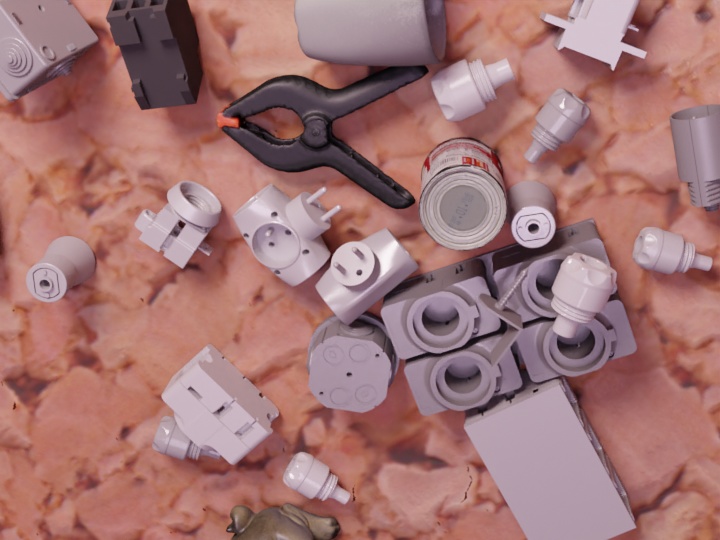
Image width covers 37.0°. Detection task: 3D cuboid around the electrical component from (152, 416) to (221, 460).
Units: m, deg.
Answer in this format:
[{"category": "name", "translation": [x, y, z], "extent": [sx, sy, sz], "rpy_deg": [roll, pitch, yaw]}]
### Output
[{"category": "electrical component", "translation": [-0.154, 0.156, 0.972], "extent": [0.061, 0.035, 0.035], "rpy_deg": [20, 110, -5]}]

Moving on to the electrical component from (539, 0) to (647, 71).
[{"category": "electrical component", "translation": [0.182, -0.191, 0.818], "extent": [0.081, 0.042, 0.063], "rpy_deg": [20, 108, -3]}]

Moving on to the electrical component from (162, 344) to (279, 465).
[{"category": "electrical component", "translation": [-0.125, 0.121, 0.949], "extent": [0.056, 0.050, 0.089], "rpy_deg": [-41, 101, 16]}]

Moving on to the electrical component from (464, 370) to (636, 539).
[{"category": "electrical component", "translation": [0.163, 0.164, 0.932], "extent": [0.089, 0.061, 0.150], "rpy_deg": [-27, 105, 13]}]

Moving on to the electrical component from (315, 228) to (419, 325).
[{"category": "electrical component", "translation": [0.000, 0.000, 0.876], "extent": [0.077, 0.079, 0.044], "rpy_deg": [-39, 66, 4]}]

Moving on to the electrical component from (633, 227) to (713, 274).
[{"category": "electrical component", "translation": [0.256, -0.012, 0.877], "extent": [0.061, 0.035, 0.035], "rpy_deg": [15, 110, -3]}]

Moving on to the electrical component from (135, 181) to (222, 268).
[{"category": "electrical component", "translation": [-0.147, -0.041, 0.899], "extent": [0.066, 0.048, 0.055], "rpy_deg": [35, 116, -7]}]

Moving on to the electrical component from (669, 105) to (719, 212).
[{"category": "electrical component", "translation": [0.271, -0.085, 0.846], "extent": [0.043, 0.043, 0.081], "rpy_deg": [-12, 107, 9]}]

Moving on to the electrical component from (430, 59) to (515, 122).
[{"category": "electrical component", "translation": [0.090, -0.145, 0.842], "extent": [0.062, 0.043, 0.043], "rpy_deg": [-23, 105, 11]}]

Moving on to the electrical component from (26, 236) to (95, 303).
[{"category": "electrical component", "translation": [-0.256, 0.001, 0.912], "extent": [0.044, 0.065, 0.044], "rpy_deg": [2, 109, 4]}]

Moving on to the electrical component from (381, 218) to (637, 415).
[{"category": "electrical component", "translation": [0.122, 0.042, 0.894], "extent": [0.186, 0.060, 0.105], "rpy_deg": [-19, 106, 11]}]

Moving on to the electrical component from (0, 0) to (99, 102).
[{"category": "electrical component", "translation": [-0.260, -0.189, 0.830], "extent": [0.048, 0.099, 0.099], "rpy_deg": [-30, 104, 27]}]

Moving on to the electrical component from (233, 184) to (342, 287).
[{"category": "electrical component", "translation": [-0.051, -0.038, 0.888], "extent": [0.079, 0.044, 0.077], "rpy_deg": [-35, 103, 23]}]

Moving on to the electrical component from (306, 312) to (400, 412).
[{"category": "electrical component", "translation": [-0.007, 0.080, 0.924], "extent": [0.080, 0.051, 0.080], "rpy_deg": [2, 109, 5]}]

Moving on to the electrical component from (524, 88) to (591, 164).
[{"category": "electrical component", "translation": [0.153, -0.111, 0.852], "extent": [0.035, 0.035, 0.061], "rpy_deg": [34, 111, -7]}]

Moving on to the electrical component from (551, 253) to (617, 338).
[{"category": "electrical component", "translation": [0.167, 0.022, 0.826], "extent": [0.043, 0.043, 0.062], "rpy_deg": [19, 110, -2]}]

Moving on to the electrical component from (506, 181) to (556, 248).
[{"category": "electrical component", "translation": [0.137, -0.042, 0.861], "extent": [0.044, 0.065, 0.044], "rpy_deg": [2, 109, 5]}]

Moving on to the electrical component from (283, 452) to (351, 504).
[{"category": "electrical component", "translation": [-0.037, 0.192, 0.974], "extent": [0.061, 0.035, 0.035], "rpy_deg": [32, 109, -9]}]
